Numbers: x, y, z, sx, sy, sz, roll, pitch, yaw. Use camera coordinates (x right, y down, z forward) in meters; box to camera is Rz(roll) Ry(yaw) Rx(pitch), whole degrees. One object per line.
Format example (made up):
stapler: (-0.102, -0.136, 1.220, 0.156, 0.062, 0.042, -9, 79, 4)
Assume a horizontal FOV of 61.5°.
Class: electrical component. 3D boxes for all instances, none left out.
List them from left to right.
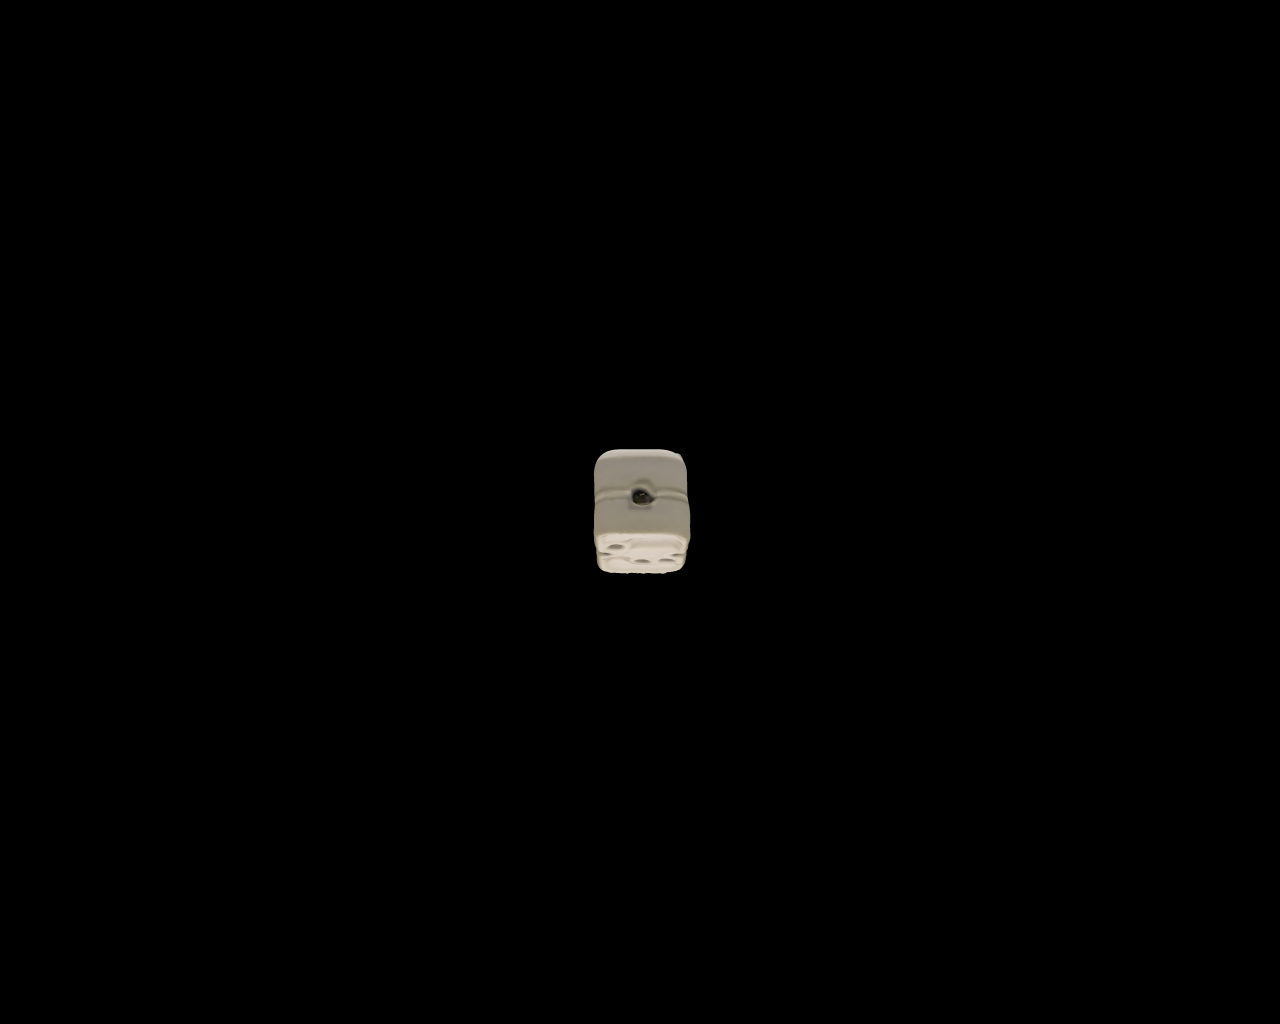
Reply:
electrical component: (0.001, -0.003, 0.650, 0.054, 0.059, 0.095, 0, -17, 0)
